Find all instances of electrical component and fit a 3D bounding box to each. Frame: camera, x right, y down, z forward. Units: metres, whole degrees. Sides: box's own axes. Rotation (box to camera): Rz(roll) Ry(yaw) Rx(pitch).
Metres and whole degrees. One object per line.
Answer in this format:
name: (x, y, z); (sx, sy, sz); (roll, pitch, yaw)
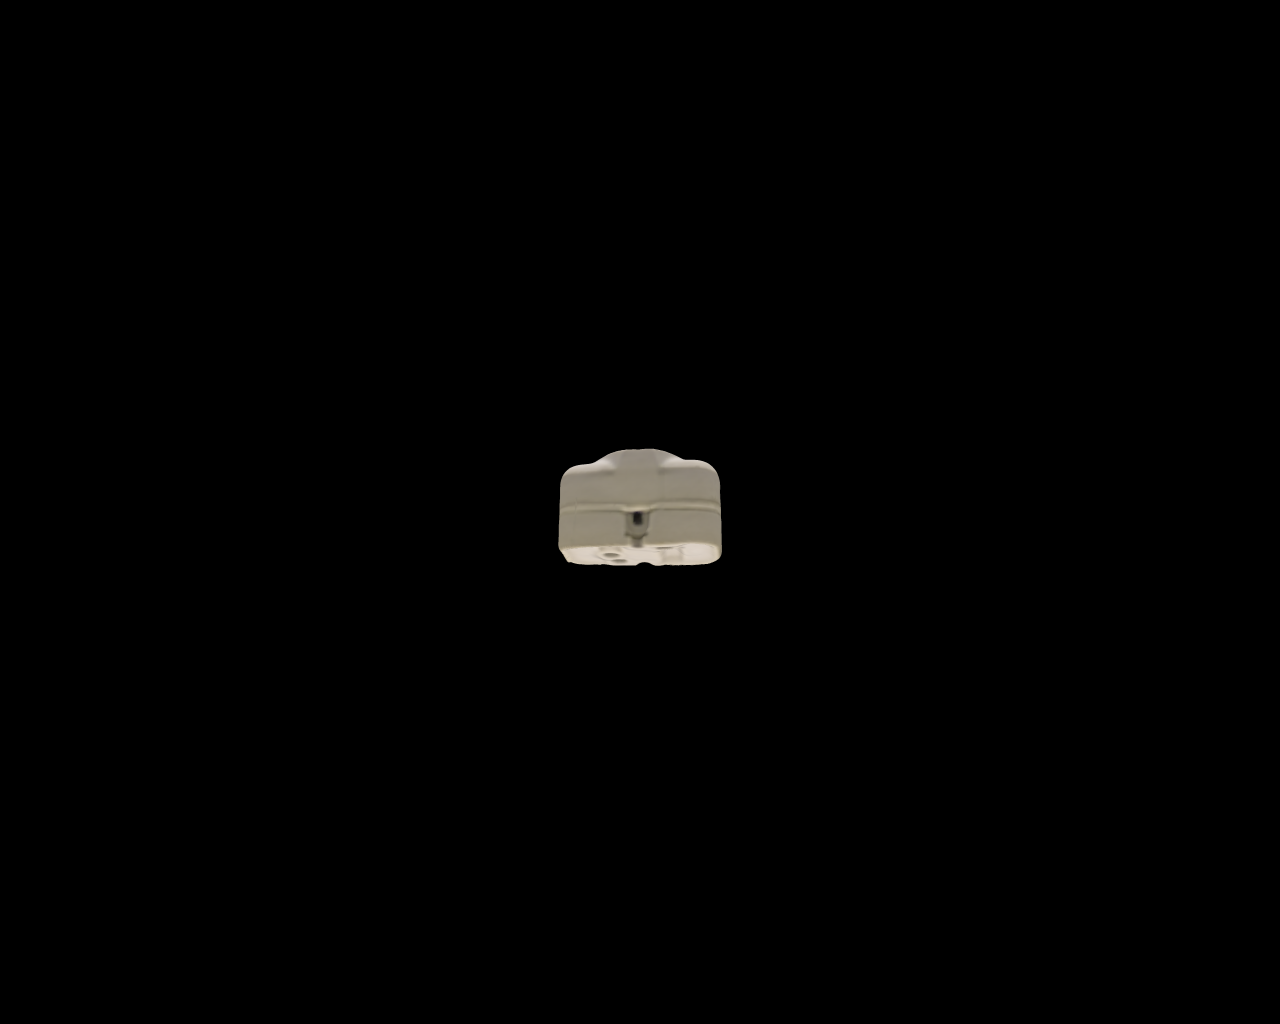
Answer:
electrical component: (0.001, -0.003, 0.650); (0.095, 0.059, 0.053); (-1, -15, 5)
